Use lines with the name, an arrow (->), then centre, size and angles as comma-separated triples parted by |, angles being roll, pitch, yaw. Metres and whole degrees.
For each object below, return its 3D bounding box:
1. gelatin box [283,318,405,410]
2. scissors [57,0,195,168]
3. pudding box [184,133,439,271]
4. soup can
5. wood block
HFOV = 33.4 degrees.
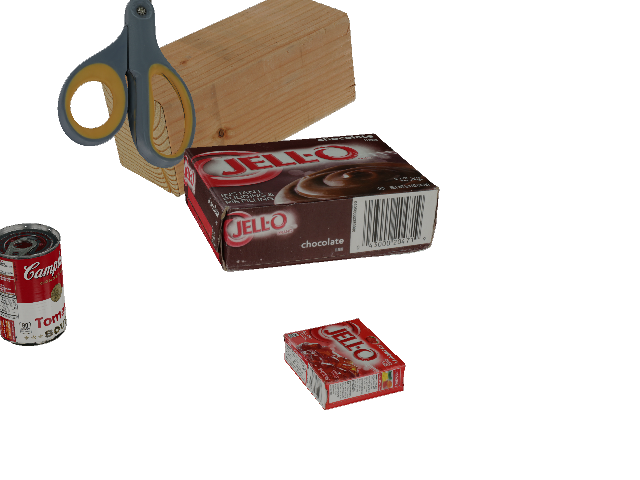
gelatin box -> 0.019, 0.101, 0.895 | 0.073, 0.030, 0.089 | -10, 27, -22
scissors -> -0.135, -0.140, 0.696 | 0.096, 0.202, 0.016 | -9, -15, -26
pudding box -> -0.008, -0.023, 0.553 | 0.113, 0.039, 0.090 | -4, 25, -18
soup can -> -0.286, 0.044, 1.044 | 0.068, 0.102, 0.068 | 2, 28, -1
wood block -> -0.075, -0.133, 0.933 | 0.205, 0.091, 0.090 | -32, 42, -31
